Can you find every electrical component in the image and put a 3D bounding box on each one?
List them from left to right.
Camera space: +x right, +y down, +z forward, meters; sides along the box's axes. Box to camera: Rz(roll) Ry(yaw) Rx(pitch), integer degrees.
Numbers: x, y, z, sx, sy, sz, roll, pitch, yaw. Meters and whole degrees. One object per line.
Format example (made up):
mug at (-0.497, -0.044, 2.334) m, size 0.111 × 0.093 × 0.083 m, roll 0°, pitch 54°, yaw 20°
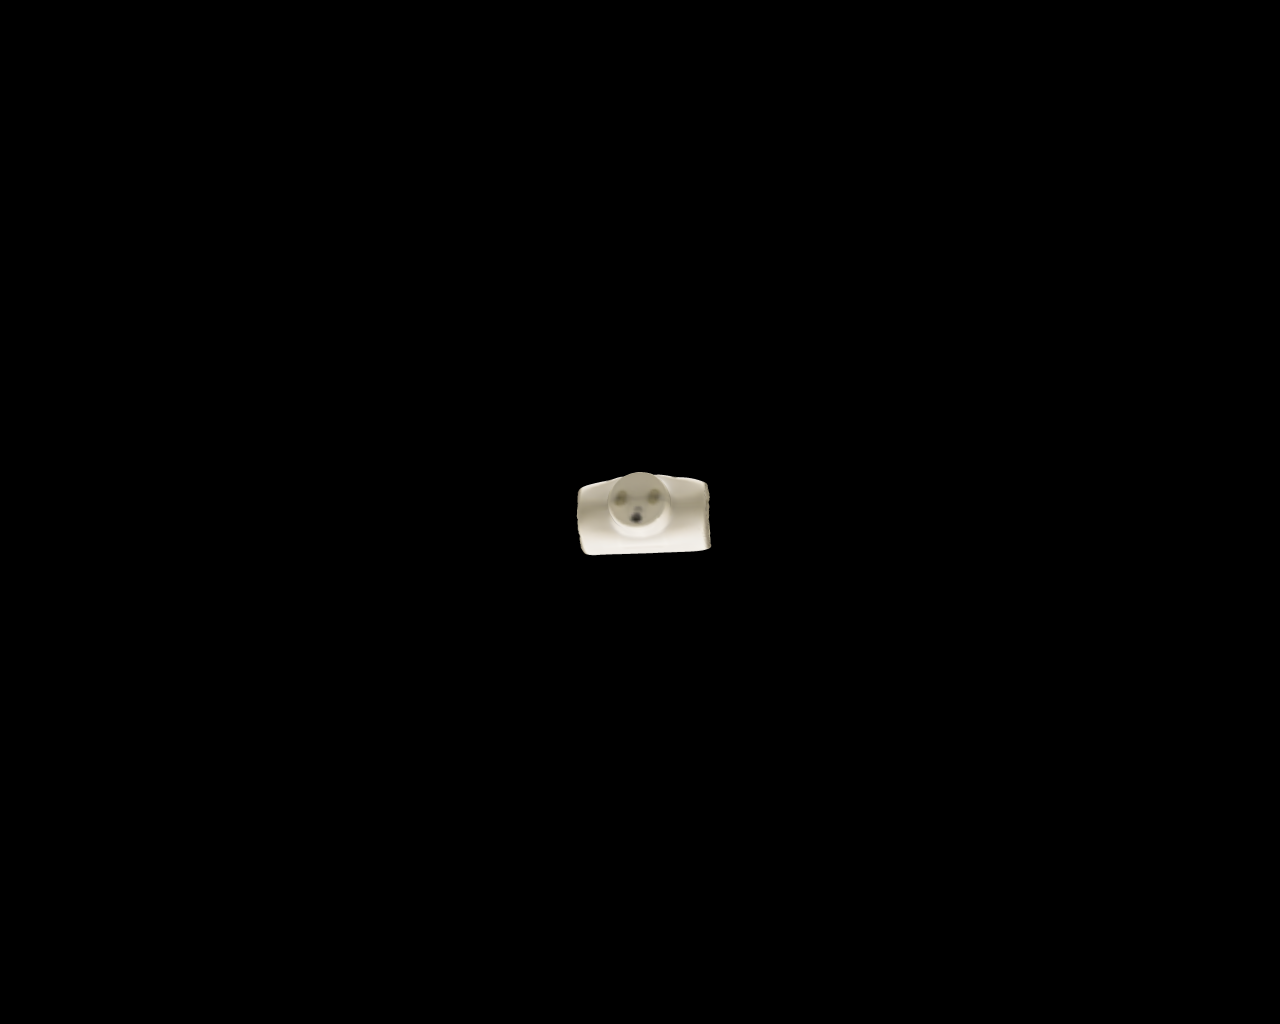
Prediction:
electrical component at (0.001, -0.003, 0.650) m, size 0.077 × 0.043 × 0.079 m, roll -2°, pitch -19°, yaw 7°
